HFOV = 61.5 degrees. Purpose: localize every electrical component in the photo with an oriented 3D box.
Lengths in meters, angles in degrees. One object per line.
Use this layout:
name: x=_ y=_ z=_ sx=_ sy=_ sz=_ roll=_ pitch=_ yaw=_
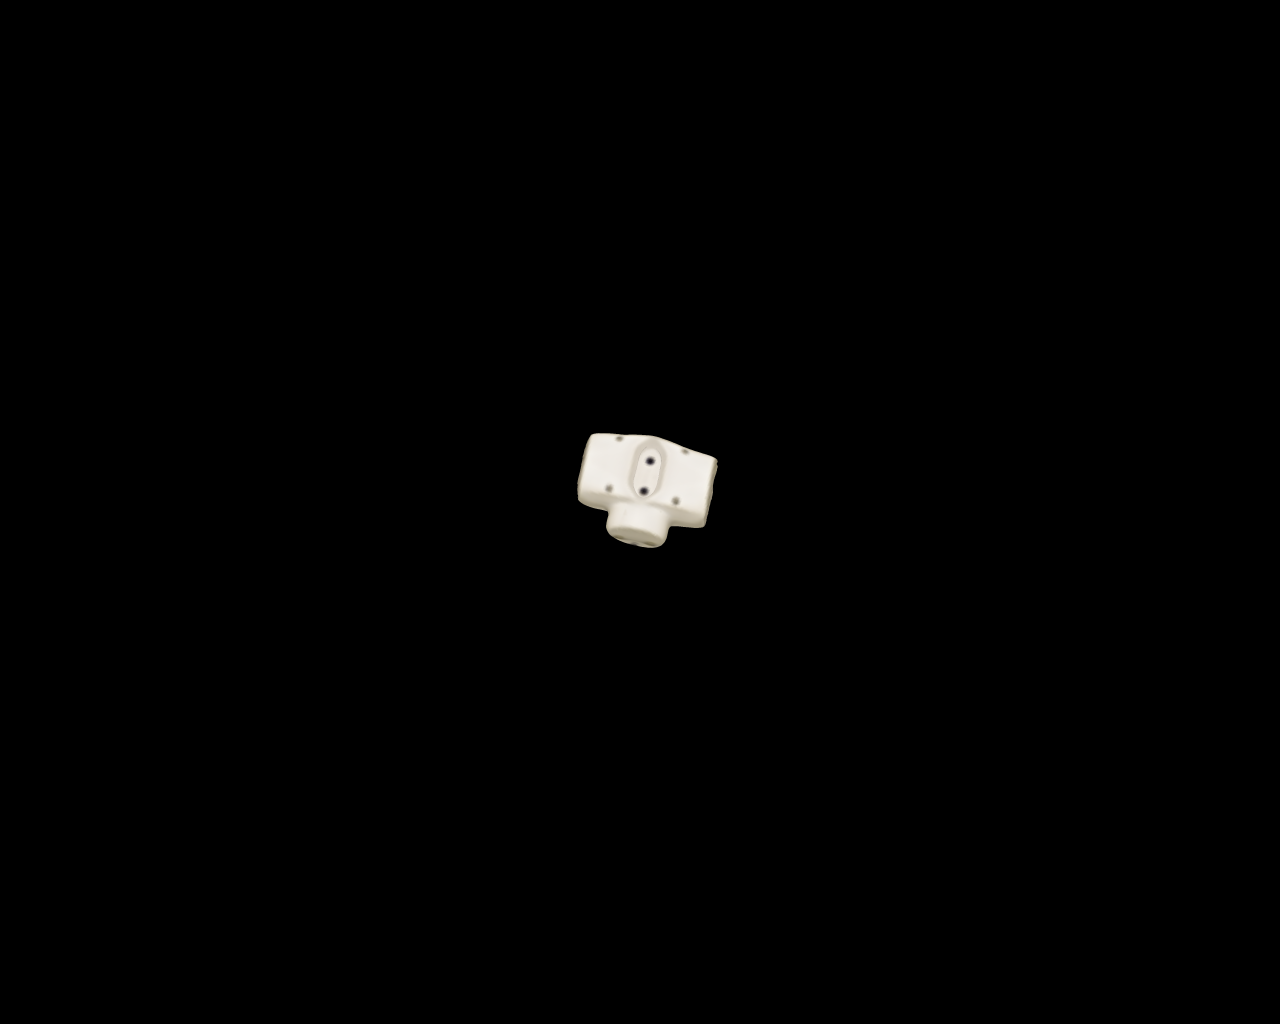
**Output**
electrical component: x=0.001 y=-0.003 z=0.650 sx=0.077 sy=0.079 sz=0.043 roll=13 pitch=-15 yaw=4
